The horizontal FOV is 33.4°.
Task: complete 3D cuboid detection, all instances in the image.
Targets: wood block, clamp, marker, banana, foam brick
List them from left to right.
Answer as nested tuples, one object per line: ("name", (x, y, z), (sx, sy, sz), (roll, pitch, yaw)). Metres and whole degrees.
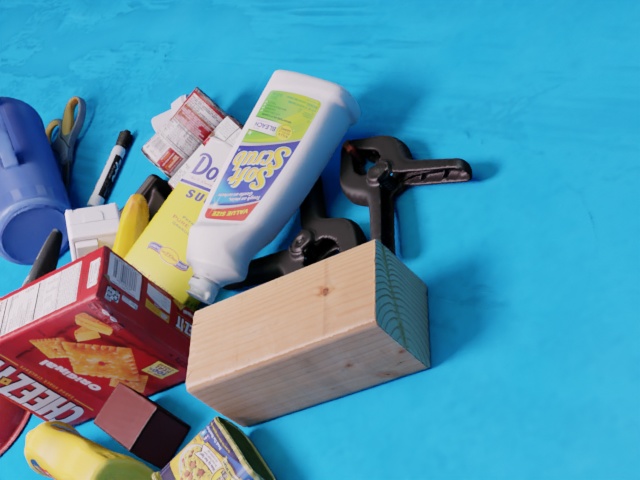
("marker", (-0.274, -0.093, 1.399), (0.020, 0.020, 0.121), (-3, 58, 41))
("banana", (-0.223, 0.035, 1.198), (0.069, 0.037, 0.198), (-91, 21, -74))
("foam brick", (-0.180, 0.186, 1.072), (0.078, 0.053, 0.051), (20, 75, 49))
("wood block", (-0.013, 0.089, 0.968), (0.206, 0.090, 0.091), (-22, 46, 29))
("clamp", (-0.007, 0.001, 1.071), (0.210, 0.036, 0.164), (20, 75, 52))
("clamp", (0.062, -0.049, 1.046), (0.120, 0.039, 0.172), (-46, 34, -9))

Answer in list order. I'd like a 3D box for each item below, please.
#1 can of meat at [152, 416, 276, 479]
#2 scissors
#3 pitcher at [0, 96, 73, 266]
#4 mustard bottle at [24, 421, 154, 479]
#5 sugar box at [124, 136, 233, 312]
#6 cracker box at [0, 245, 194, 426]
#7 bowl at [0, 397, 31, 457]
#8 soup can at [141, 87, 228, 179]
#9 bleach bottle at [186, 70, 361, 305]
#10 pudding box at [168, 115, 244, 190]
("can of meat", (-0.093, 0.220, 0.964), (0.084, 0.057, 0.102), (-46, 41, 1))
("scissors", (-0.368, -0.113, 1.504), (0.096, 0.016, 0.201), (-21, 53, 38))
("pitcher", (-0.408, -0.085, 1.415), (0.145, 0.149, 0.243), (-50, 44, 15))
("mustard bottle", (-0.240, 0.223, 1.064), (0.192, 0.096, 0.058), (12, 69, 46))
("sugar box", (-0.127, -0.017, 1.156), (0.093, 0.048, 0.176), (34, 90, 20))
("cracker box", (-0.246, 0.110, 1.105), (0.214, 0.164, 0.072), (-25, 44, 26))
("bowl", (-0.411, 0.191, 1.275), (0.162, 0.055, 0.162), (-24, 46, 27))
("soup can", (-0.157, -0.124, 1.280), (0.102, 0.068, 0.069), (-47, 40, 3))
("bleach bottle", (-0.058, -0.048, 1.082), (0.103, 0.068, 0.250), (20, 75, 29))
("pudding box", (-0.113, -0.079, 1.229), (0.113, 0.039, 0.090), (-49, 42, 4))
